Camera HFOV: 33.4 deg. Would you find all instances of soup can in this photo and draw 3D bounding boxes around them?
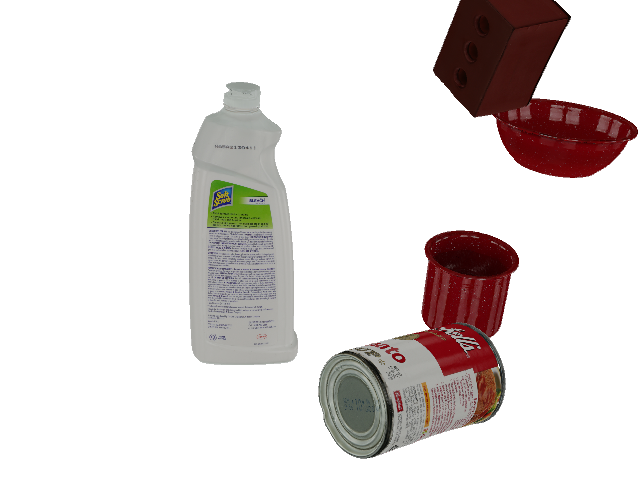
[{"bbox_3d":[0.057,0.094,0.676,0.102,0.068,0.069,-9,6,-38],"label":"soup can"}]

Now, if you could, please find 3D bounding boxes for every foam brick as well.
[{"bbox_3d":[0.118,-0.129,0.707,0.051,0.053,0.078,-18,-35,-30],"label":"foam brick"}]

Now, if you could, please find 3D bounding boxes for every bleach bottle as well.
[{"bbox_3d":[-0.065,-0.014,0.947,0.102,0.251,0.068,0,22,-11],"label":"bleach bottle"}]

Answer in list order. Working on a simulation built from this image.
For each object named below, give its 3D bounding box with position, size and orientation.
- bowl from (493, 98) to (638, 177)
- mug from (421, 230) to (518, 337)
[{"bbox_3d":[0.265,-0.110,1.183,0.162,0.055,0.162,5,23,-2],"label":"bowl"},{"bbox_3d":[0.141,0.041,1.075,0.093,0.081,0.117,-6,32,-18],"label":"mug"}]
